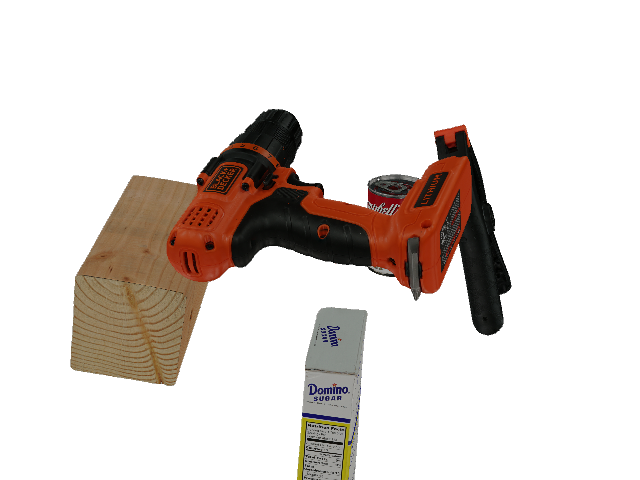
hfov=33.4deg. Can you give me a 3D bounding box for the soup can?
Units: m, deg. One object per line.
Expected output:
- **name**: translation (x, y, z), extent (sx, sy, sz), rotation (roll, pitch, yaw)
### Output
- **soup can**: translation (0.087, -0.017, 1.231), extent (0.068, 0.102, 0.068), rotation (0, 24, 0)

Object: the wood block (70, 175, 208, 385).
- **wood block**: translation (-0.148, 0.028, 0.940), extent (0.090, 0.091, 0.206), rotation (10, 26, -1)

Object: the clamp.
- **clamp**: translation (0.128, -0.007, 0.892), extent (0.039, 0.171, 0.120), rotation (-17, 19, 12)

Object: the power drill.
- **power drill**: translation (0.007, -0.030, 0.746), extent (0.188, 0.057, 0.184), rotation (6, 40, 20)

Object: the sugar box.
- **sugar box**: translation (0.007, 0.150, 0.845), extent (0.048, 0.176, 0.093), rotation (4, 27, 6)
